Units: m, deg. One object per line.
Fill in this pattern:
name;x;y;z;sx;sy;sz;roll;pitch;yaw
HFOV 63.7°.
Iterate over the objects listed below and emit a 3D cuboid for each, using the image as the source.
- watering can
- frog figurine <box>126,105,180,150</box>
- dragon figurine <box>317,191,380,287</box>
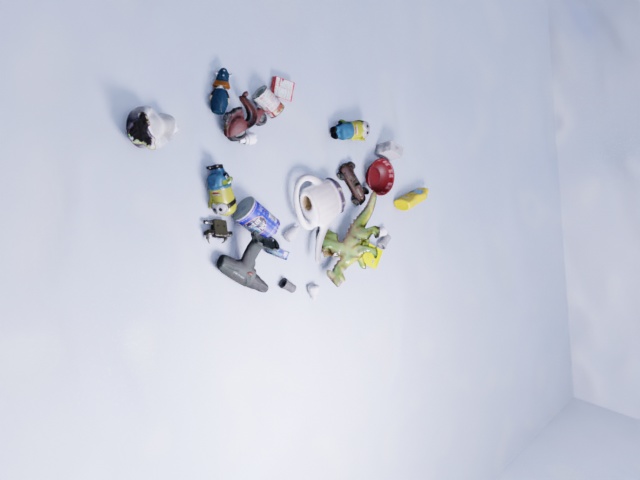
watering can;0.006;-0.101;2.014;0.227;0.104;0.343;-28;110;-34
frog figurine;-0.516;-0.351;1.592;0.136;0.122;0.162;63;23;-16
dragon figurine;0.108;-0.011;2.088;0.242;0.121;0.414;8;78;-17
